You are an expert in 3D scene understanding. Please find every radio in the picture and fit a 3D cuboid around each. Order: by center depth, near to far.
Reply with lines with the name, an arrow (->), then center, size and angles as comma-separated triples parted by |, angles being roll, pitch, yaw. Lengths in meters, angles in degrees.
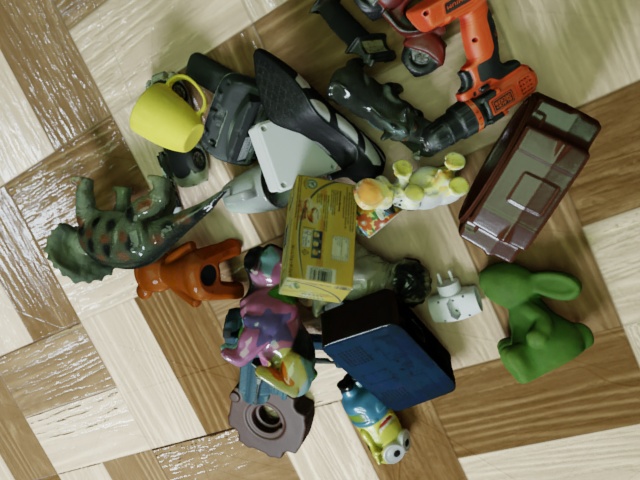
radio -> 0.114, 0.180, 0.858 | 0.131, 0.073, 0.229 | -27, 128, 23

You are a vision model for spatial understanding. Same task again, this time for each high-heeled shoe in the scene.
high-heeled shoe -> 0.009, -0.188, 0.807 | 0.086, 0.145, 0.248 | -29, 92, 44

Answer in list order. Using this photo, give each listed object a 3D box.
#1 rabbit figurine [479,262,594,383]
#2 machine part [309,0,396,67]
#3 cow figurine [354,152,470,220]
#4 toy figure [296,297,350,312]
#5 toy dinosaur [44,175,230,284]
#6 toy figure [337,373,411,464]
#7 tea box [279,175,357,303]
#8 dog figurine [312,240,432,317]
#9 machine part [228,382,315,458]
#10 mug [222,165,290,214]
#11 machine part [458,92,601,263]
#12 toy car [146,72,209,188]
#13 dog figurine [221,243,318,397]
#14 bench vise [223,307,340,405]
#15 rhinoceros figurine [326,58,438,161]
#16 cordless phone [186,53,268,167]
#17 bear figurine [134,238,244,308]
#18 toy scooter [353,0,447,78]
rabbit figurine -> 0.312, 0.103, 0.799 | 0.159, 0.121, 0.170 | -33, 78, 22
machine part -> 0.048, -0.308, 0.790 | 0.139, 0.084, 0.039 | 48, 139, 10
cow figurine -> 0.128, -0.073, 0.794 | 0.167, 0.098, 0.068 | -10, 77, -6
toy figure -> 0.009, 0.102, 0.937 | 0.155, 0.057, 0.064 | 18, 80, 15
toy dinosaur -> -0.336, -0.011, 0.939 | 0.405, 0.131, 0.192 | 2, 85, 33
toy figure -> 0.095, 0.312, 0.955 | 0.082, 0.089, 0.180 | -34, 96, -5
tea box -> -0.002, -0.002, 0.785 | 0.098, 0.169, 0.068 | 11, 151, -10
dog figurine -> 0.075, 0.036, 0.888 | 0.191, 0.121, 0.172 | -6, 66, -12
machine part -> -0.097, 0.339, 1.049 | 0.180, 0.056, 0.179 | 6, 110, 17
mug -> -0.119, -0.076, 0.904 | 0.107, 0.109, 0.080 | -13, 106, 36
machine part -> 0.263, -0.087, 0.705 | 0.087, 0.201, 0.200 | 29, 114, 8
toy car -> -0.251, -0.191, 0.940 | 0.074, 0.056, 0.201 | -8, 102, 28
dog figurine -> -0.056, 0.111, 0.847 | 0.191, 0.108, 0.219 | 29, 84, -1
bench vise -> -0.050, 0.188, 0.954 | 0.241, 0.129, 0.223 | 5, 93, -7
rhinoceros figurine -> 0.099, -0.189, 0.781 | 0.190, 0.112, 0.073 | 31, 111, -13
cordless phone -> -0.171, -0.221, 0.900 | 0.184, 0.089, 0.146 | 35, 117, 19
bear figurine -> -0.252, 0.060, 0.999 | 0.196, 0.132, 0.120 | -1, 96, 41
toy scooter -> 0.135, -0.334, 0.746 | 0.135, 0.075, 0.184 | -39, 94, 25
